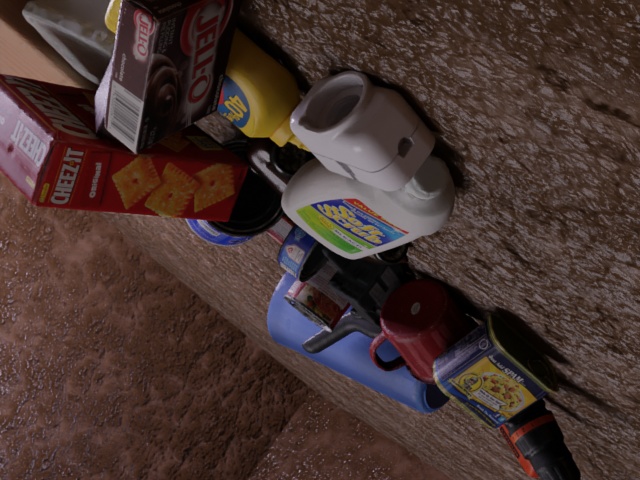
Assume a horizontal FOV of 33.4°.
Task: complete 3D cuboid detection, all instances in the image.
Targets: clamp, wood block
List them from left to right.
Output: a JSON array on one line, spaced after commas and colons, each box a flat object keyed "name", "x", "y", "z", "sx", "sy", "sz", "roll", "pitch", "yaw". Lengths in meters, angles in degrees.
[{"name": "wood block", "x": -0.306, "y": -0.210, "z": 1.097, "sx": 0.091, "sy": 0.090, "sz": 0.206, "roll": -25, "pitch": 124, "yaw": 38}, {"name": "clamp", "x": 0.047, "y": 0.086, "z": 1.252, "sx": 0.172, "sy": 0.120, "sz": 0.039, "roll": 10, "pitch": -175, "yaw": 37}]

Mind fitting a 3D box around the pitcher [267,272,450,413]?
[{"name": "pitcher", "x": 0.061, "y": 0.110, "z": 1.331, "sx": 0.243, "sy": 0.145, "sz": 0.149, "roll": 25, "pitch": 177, "yaw": 34}]

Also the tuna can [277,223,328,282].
[{"name": "tuna can", "x": -0.008, "y": 0.001, "z": 1.144, "sx": 0.034, "sy": 0.086, "sz": 0.086, "roll": 36, "pitch": 170, "yaw": 14}]

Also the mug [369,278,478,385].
[{"name": "mug", "x": 0.106, "y": 0.101, "z": 1.147, "sx": 0.081, "sy": 0.117, "sz": 0.093, "roll": 51, "pitch": -166, "yaw": -40}]

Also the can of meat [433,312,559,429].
[{"name": "can of meat", "x": 0.177, "y": 0.136, "z": 1.086, "sx": 0.102, "sy": 0.084, "sz": 0.057, "roll": 40, "pitch": -154, "yaw": -19}]

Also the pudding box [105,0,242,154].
[{"name": "pudding box", "x": -0.102, "y": -0.127, "z": 0.742, "sx": 0.039, "sy": 0.089, "sz": 0.114, "roll": 37, "pitch": 134, "yaw": 17}]

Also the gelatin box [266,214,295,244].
[{"name": "gelatin box", "x": -0.058, "y": -0.024, "z": 1.299, "sx": 0.089, "sy": 0.030, "sz": 0.073, "roll": 39, "pitch": -176, "yaw": 13}]

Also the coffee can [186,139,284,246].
[{"name": "coffee can", "x": -0.094, "y": -0.049, "z": 1.159, "sx": 0.103, "sy": 0.102, "sz": 0.140, "roll": 38, "pitch": 170, "yaw": -7}]

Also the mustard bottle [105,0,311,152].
[{"name": "mustard bottle", "x": -0.076, "y": -0.135, "z": 0.838, "sx": 0.191, "sy": 0.058, "sz": 0.096, "roll": 38, "pitch": 163, "yaw": -9}]

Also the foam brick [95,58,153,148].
[{"name": "foam brick", "x": -0.154, "y": -0.126, "z": 0.902, "sx": 0.052, "sy": 0.078, "sz": 0.051, "roll": 11, "pitch": -134, "yaw": -25}]

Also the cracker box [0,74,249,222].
[{"name": "cracker box", "x": -0.199, "y": -0.088, "z": 1.001, "sx": 0.213, "sy": 0.072, "sz": 0.164, "roll": 5, "pitch": -156, "yaw": -45}]

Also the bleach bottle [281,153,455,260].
[{"name": "bleach bottle", "x": 0.042, "y": -0.039, "z": 0.869, "sx": 0.102, "sy": 0.068, "sz": 0.251, "roll": 38, "pitch": 167, "yaw": -7}]

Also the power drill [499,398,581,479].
[{"name": "power drill", "x": 0.240, "y": 0.216, "z": 1.210, "sx": 0.184, "sy": 0.057, "sz": 0.187, "roll": 64, "pitch": -178, "yaw": 25}]

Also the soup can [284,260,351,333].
[{"name": "soup can", "x": 0.015, "y": 0.044, "z": 1.210, "sx": 0.068, "sy": 0.102, "sz": 0.068, "roll": 35, "pitch": 170, "yaw": 7}]
